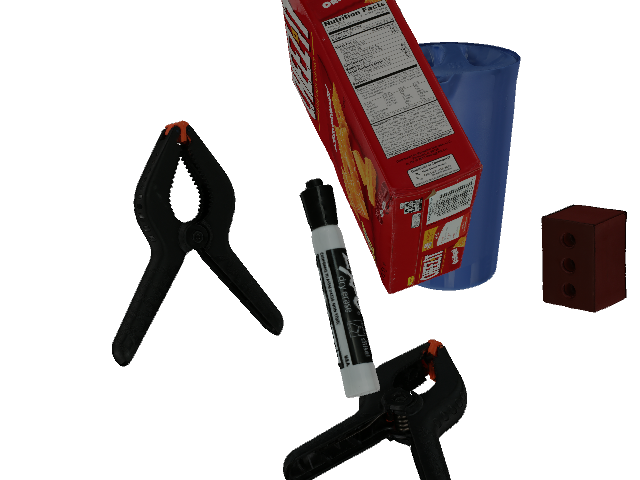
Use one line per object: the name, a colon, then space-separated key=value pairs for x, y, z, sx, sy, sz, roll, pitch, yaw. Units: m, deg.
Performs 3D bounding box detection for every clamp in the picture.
clamp: x=-0.106 y=0.001 z=0.943 sx=0.164 sy=0.210 sz=0.036 roll=0 pitch=0 yaw=-33
clamp: x=0.065 y=0.132 z=0.761 sx=0.120 sy=0.039 sz=0.171 roll=18 pitch=40 yaw=28

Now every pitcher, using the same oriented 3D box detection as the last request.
pitcher: x=0.137 y=-0.081 z=1.104 sx=0.149 sy=0.243 sz=0.145 roll=-8 pitch=24 yaw=-15

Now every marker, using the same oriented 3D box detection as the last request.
marker: x=0.010 y=0.024 z=0.580 sx=0.020 sy=0.121 sz=0.020 roll=-13 pitch=-13 yaw=-3

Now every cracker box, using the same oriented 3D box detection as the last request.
cracker box: x=0.039 y=-0.089 z=0.795 sx=0.072 sy=0.214 sz=0.164 roll=-21 pitch=-24 yaw=-7

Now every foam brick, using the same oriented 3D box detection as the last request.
foam brick: x=0.220 y=0.014 z=0.892 sx=0.053 sy=0.078 sz=0.051 roll=11 pitch=22 yaw=44
